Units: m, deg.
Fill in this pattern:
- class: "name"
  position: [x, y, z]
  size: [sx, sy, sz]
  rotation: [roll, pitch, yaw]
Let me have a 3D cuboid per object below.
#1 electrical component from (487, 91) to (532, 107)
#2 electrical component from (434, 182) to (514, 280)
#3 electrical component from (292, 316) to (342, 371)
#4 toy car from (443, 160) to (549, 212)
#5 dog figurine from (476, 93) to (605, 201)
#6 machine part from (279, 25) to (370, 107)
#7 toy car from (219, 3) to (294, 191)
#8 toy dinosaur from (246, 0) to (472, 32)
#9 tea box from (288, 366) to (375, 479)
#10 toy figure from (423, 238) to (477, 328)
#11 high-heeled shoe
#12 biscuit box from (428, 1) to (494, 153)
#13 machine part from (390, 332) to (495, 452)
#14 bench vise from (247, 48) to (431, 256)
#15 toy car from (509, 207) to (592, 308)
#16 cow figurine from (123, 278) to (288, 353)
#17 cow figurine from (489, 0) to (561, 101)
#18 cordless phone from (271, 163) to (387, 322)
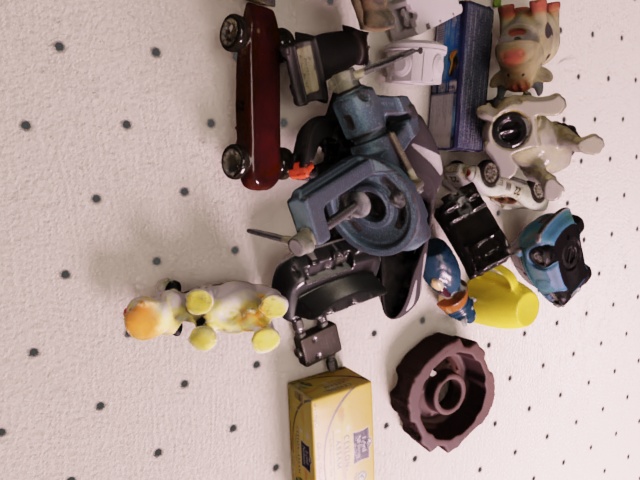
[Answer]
- class: "electrical component"
  position: [0.288, -0.196, 0.832]
  size: [0.102, 0.045, 0.078]
  rotation: [-10, 100, -31]
- class: "electrical component"
  position: [0.213, -0.007, 0.757]
  size: [0.058, 0.134, 0.115]
  rotation: [-26, 76, 4]
- class: "electrical component"
  position: [-0.005, 0.137, 0.709]
  size: [0.063, 0.021, 0.093]
  rotation: [-23, 109, -27]
- class: "toy car"
  position: [0.269, -0.081, 0.819]
  size: [0.201, 0.074, 0.056]
  rotation: [10, 91, -33]
- class: "dog figurine"
  position: [0.300, -0.153, 0.782]
  size: [0.172, 0.190, 0.121]
  rotation: [44, 111, -5]
- class: "machine part"
  position: [0.008, -0.212, 0.633]
  size: [0.139, 0.039, 0.084]
  rotation: [-41, 122, -37]
- class: "toy car"
  position: [-0.072, -0.157, 0.606]
  size: [0.089, 0.053, 0.202]
  rotation: [-10, 101, -47]
- class: "toy dinosaur"
  position: [-0.037, -0.343, 0.549]
  size: [0.471, 0.105, 0.198]
  rotation: [10, 105, -17]
- class: "tea box"
  position: [0.015, 0.266, 0.713]
  size: [0.098, 0.068, 0.169]
  rotation: [-10, 101, -30]
- class: "toy figure"
  position: [0.193, 0.066, 0.803]
  size: [0.064, 0.058, 0.154]
  rotation: [-39, 120, -16]
- class: "high-heeled shoe"
  position: [0.104, -0.024, 0.688]
  size: [0.145, 0.086, 0.248]
  rotation: [-57, 147, -52]
- class: "biscuit box"
  position: [0.199, -0.227, 0.762]
  size: [0.063, 0.059, 0.202]
  rotation: [0, 98, -33]
- class: "machine part"
  position: [0.188, 0.230, 0.824]
  size: [0.179, 0.056, 0.179]
  rotation: [-5, 99, -30]
- class: "bench vise"
  position: [0.039, -0.066, 0.574]
  size: [0.240, 0.129, 0.223]
  rotation: [-37, 120, -43]
- class: "toy car"
  position: [0.369, 0.025, 0.879]
  size: [0.109, 0.103, 0.161]
  rotation: [-38, 118, -22]
- class: "cow figurine"
  position: [-0.125, 0.075, 0.594]
  size: [0.167, 0.098, 0.068]
  rotation: [5, 101, -14]
- class: "cow figurine"
  position: [0.297, -0.276, 0.776]
  size: [0.195, 0.086, 0.127]
  rotation: [-35, 119, -53]
- class: "cordless phone"
  position: [-0.002, -0.002, 0.670]
  size: [0.146, 0.089, 0.184]
  rotation: [-16, 94, -29]
